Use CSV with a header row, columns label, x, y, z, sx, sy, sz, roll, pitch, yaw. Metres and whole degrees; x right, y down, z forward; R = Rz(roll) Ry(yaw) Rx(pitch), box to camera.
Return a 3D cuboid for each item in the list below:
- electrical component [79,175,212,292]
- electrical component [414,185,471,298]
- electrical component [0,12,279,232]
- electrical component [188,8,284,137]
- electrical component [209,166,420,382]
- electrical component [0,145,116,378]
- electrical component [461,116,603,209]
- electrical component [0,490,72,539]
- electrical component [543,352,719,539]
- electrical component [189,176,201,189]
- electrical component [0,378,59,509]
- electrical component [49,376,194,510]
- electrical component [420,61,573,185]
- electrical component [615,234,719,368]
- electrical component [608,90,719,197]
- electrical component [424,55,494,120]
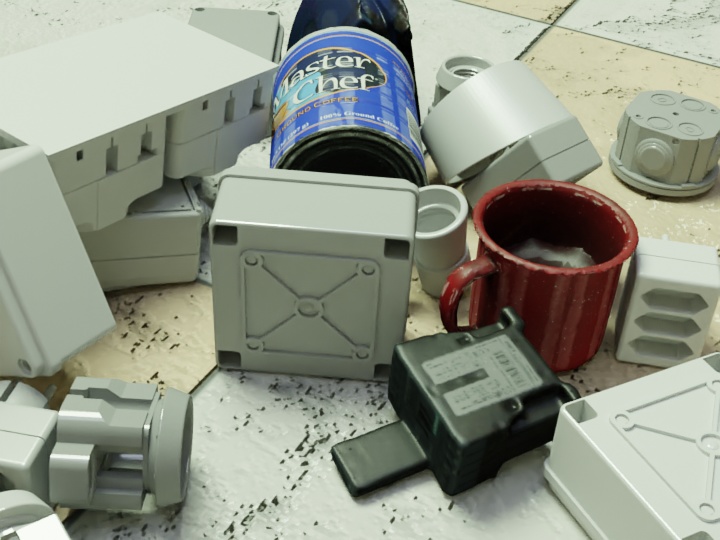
label,x,y,z,sx,sy,sz,roll,pitch,yaw
electrical component,-0.139,-0.026,0.669,0.096,0.061,0.061,-4,36,-21
electrical component,0.049,-0.014,0.661,0.044,0.065,0.044,-9,47,9
electrical component,-0.151,-0.091,0.651,0.105,0.060,0.186,28,37,25
electrical component,-0.102,-0.157,0.845,0.078,0.057,0.113,3,37,-1
electrical component,-0.026,0.003,0.596,0.109,0.108,0.056,5,39,1
electrical component,-0.197,-0.003,0.563,0.109,0.108,0.056,-2,25,40
electrical component,0.122,-0.046,0.711,0.047,0.083,0.075,-26,84,-33
electrical component,-0.149,0.130,0.470,0.066,0.048,0.055,-21,51,-29
electrical component,0.165,0.103,0.523,0.109,0.056,0.108,-15,41,-23
electrical component,-0.156,-0.089,0.744,0.099,0.064,0.099,2,37,-2
electrical component,-0.176,0.081,0.531,0.066,0.047,0.076,9,37,7
electrical component,-0.112,0.084,0.521,0.057,0.058,0.078,4,20,-3
electrical component,0.094,-0.098,0.752,0.099,0.099,0.064,-23,72,-31
electrical component,0.182,0.009,0.642,0.047,0.065,0.076,9,38,6
electrical component,0.228,-0.093,0.794,0.080,0.051,0.080,2,37,-2
electrical component,0.081,-0.132,0.828,0.066,0.055,0.048,-12,40,-20
